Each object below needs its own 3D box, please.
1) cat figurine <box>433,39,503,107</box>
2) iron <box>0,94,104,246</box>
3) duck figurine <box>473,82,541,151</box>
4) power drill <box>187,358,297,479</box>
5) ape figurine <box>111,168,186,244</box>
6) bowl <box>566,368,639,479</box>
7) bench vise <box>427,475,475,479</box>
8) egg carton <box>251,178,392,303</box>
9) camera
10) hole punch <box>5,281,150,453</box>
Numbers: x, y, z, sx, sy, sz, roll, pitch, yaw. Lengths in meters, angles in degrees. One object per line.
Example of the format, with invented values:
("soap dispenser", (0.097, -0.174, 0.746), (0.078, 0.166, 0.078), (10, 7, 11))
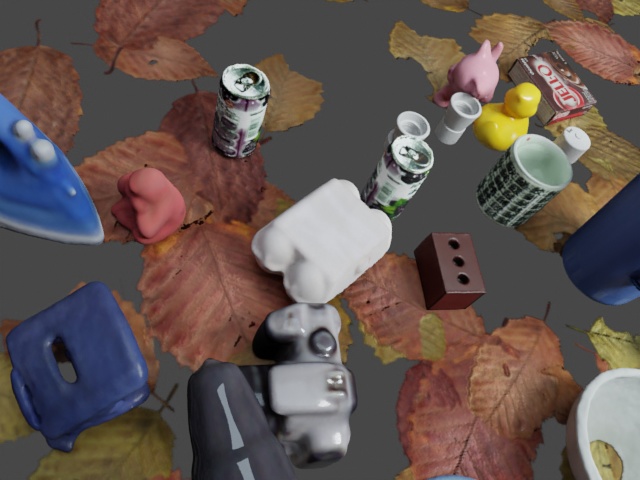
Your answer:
("cat figurine", (0.217, -0.229, 0.793), (0.067, 0.117, 0.128), (39, 57, 7))
("iron", (-0.312, -0.103, 0.538), (0.258, 0.141, 0.119), (33, 57, 3))
("duck figurine", (0.268, -0.179, 0.798), (0.105, 0.086, 0.077), (-35, 75, -31))
("power drill", (-0.051, 0.216, 0.393), (0.076, 0.208, 0.229), (-15, 66, -24))
("ape figurine", (-0.173, -0.041, 0.576), (0.076, 0.092, 0.078), (2, 60, -16))
("bowl", (0.315, 0.221, 0.585), (0.168, 0.074, 0.167), (8, 59, -13))
("bench vise", (0.145, 0.252, 0.426), (0.207, 0.219, 0.121), (29, 56, 1))
("egg carton", (0.006, 0.002, 0.620), (0.107, 0.069, 0.150), (44, 58, 10))
("camera", (-0.044, 0.128, 0.512), (0.137, 0.100, 0.143), (2, 60, -16))
("hole punch", (-0.203, 0.106, 0.480), (0.101, 0.091, 0.108), (-23, 70, -27))
